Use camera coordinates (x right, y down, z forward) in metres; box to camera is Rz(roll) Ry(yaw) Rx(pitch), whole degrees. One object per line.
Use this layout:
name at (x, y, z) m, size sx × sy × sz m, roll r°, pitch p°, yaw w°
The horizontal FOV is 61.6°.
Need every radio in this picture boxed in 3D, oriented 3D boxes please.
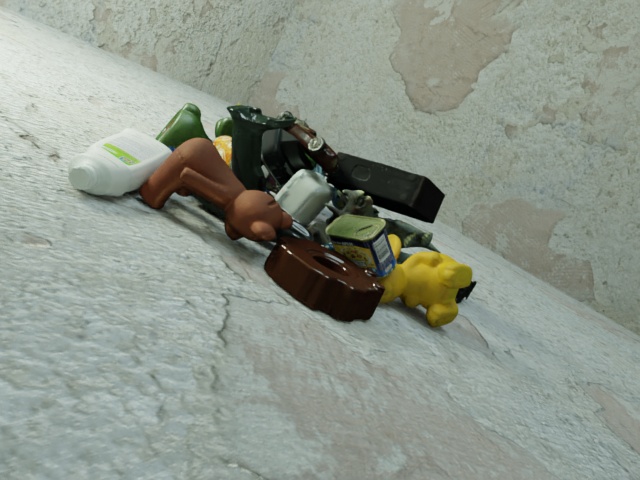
radio at (0.134, -0.112, 1.133) m, size 0.230 × 0.073 × 0.131 m, roll 20°, pitch -4°, yaw 32°

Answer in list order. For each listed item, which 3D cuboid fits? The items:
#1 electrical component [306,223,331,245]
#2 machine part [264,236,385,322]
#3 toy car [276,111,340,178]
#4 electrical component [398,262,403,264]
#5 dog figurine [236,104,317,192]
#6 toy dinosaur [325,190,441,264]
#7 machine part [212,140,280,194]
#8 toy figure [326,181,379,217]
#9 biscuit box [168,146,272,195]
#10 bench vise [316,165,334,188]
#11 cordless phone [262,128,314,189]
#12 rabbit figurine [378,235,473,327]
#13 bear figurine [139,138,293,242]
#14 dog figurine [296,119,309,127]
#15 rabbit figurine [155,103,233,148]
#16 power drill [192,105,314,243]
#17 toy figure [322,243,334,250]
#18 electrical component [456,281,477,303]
electrical component at (-0.002, -0.002, 1.039) m, size 0.078 × 0.045 × 0.102 m, roll 58°, pitch 20°, yaw 5°
machine part at (0.008, 0.053, 0.793) m, size 0.179 × 0.056 × 0.179 m, roll 25°, pitch 12°, yaw -6°
toy car at (-0.024, -0.206, 1.129) m, size 0.202 × 0.053 × 0.089 m, roll 48°, pitch 0°, yaw 43°
electrical component at (0.155, 0.073, 1.050) m, size 0.119 × 0.047 × 0.075 m, roll 32°, pitch 12°, yaw 14°
dog figurine at (-0.126, -0.209, 1.223) m, size 0.192 × 0.108 × 0.219 m, roll -2°, pitch -34°, yaw 27°
toy dinosaur at (0.140, -0.009, 1.217) m, size 0.192 × 0.131 × 0.404 m, roll 34°, pitch 8°, yaw 26°
machine part at (-0.197, -0.157, 1.168) m, size 0.243 × 0.079 × 0.079 m, roll 26°, pitch 12°, yaw -8°
toy figure at (0.082, -0.083, 1.307) m, size 0.089 × 0.082 × 0.180 m, roll 3°, pitch -53°, yaw 48°
biscuit box at (-0.193, -0.102, 0.989) m, size 0.202 × 0.059 × 0.063 m, roll 21°, pitch 14°, yaw -29°
bench vise at (-0.004, -0.135, 1.409) m, size 0.240 × 0.128 × 0.224 m, roll 15°, pitch 20°, yaw -32°
cordless phone at (-0.115, -0.136, 1.101) m, size 0.089 × 0.184 × 0.146 m, roll 42°, pitch -7°, yaw 31°
rabbit figurine at (0.149, 0.061, 0.927) m, size 0.173 × 0.121 × 0.162 m, roll -4°, pitch 39°, yaw -25°
bear figurine at (-0.147, -0.055, 0.809) m, size 0.196 × 0.132 × 0.120 m, roll 46°, pitch 26°, yaw -4°
dog figurine at (-0.138, -0.270, 1.494) m, size 0.172 × 0.190 × 0.121 m, roll 20°, pitch 14°, yaw -24°
rabbit figurine at (-0.233, -0.182, 1.084) m, size 0.170 × 0.159 × 0.121 m, roll 39°, pitch -4°, yaw -26°
power drill at (-0.094, -0.106, 0.879) m, size 0.232 × 0.207 × 0.086 m, roll 20°, pitch 28°, yaw 16°
toy figure at (0.055, 0.030, 0.985) m, size 0.154 × 0.064 × 0.058 m, roll 2°, pitch 66°, yaw -54°
electrical component at (0.288, 0.092, 1.233) m, size 0.115 × 0.058 × 0.134 m, roll 31°, pitch 12°, yaw 23°
